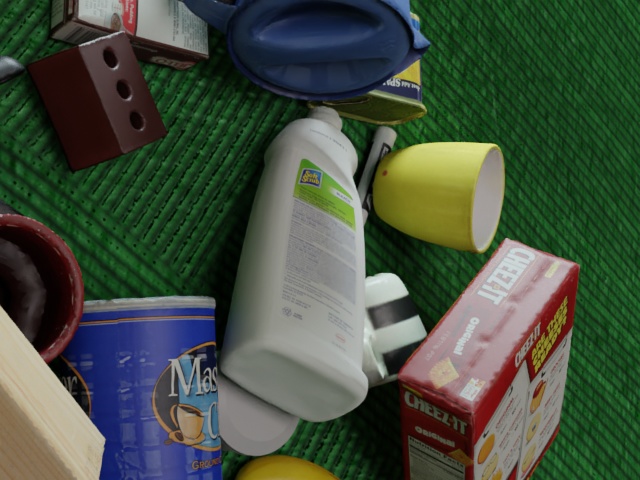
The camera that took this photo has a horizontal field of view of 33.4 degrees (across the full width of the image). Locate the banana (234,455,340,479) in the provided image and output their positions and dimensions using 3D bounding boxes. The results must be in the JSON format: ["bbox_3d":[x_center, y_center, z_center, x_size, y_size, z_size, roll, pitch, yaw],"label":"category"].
[{"bbox_3d":[0.002,0.215,0.809,0.197,0.037,0.069,39,83,-25],"label":"banana"}]

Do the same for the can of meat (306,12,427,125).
[{"bbox_3d":[0.038,-0.147,0.879,0.101,0.058,0.084,7,77,-38],"label":"can of meat"}]

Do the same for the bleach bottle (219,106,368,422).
[{"bbox_3d":[-0.005,0.001,0.786,0.102,0.068,0.250,32,45,-25],"label":"bleach bottle"}]

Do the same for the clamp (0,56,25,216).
[{"bbox_3d":[-0.252,-0.074,0.650,0.171,0.039,0.120,17,62,-38],"label":"clamp"}]

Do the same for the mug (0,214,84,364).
[{"bbox_3d":[-0.197,0.047,0.644,0.093,0.082,0.117,-31,102,-37],"label":"mug"}]

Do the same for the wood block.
[{"bbox_3d":[-0.208,0.062,0.538,0.091,0.090,0.206,-35,103,-1],"label":"wood block"}]

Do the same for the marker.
[{"bbox_3d":[0.037,-0.040,0.884,0.020,0.020,0.121,34,64,-30],"label":"marker"}]

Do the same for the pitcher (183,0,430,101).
[{"bbox_3d":[-0.009,-0.239,0.795,0.149,0.145,0.243,42,42,-53],"label":"pitcher"}]

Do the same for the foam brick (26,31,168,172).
[{"bbox_3d":[-0.149,-0.093,0.716,0.052,0.051,0.078,-37,108,-54],"label":"foam brick"}]

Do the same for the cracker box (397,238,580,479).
[{"bbox_3d":[0.130,0.130,0.836,0.164,0.072,0.214,-47,146,-33],"label":"cracker box"}]

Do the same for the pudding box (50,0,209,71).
[{"bbox_3d":[-0.132,-0.178,0.760,0.113,0.039,0.090,9,75,-40],"label":"pudding box"}]

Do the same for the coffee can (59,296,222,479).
[{"bbox_3d":[-0.115,0.110,0.686,0.102,0.103,0.140,1,82,-38],"label":"coffee can"}]
